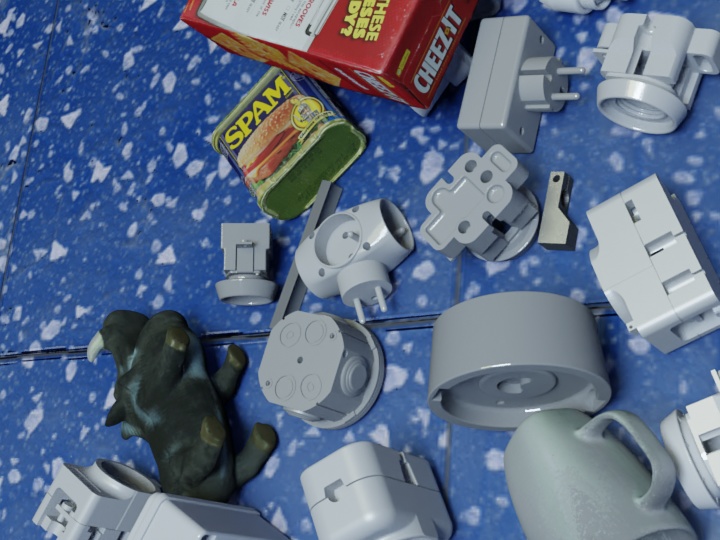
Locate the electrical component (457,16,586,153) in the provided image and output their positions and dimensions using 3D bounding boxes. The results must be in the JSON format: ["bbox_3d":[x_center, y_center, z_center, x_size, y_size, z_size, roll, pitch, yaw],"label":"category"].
[{"bbox_3d":[0.117,-0.126,0.734,0.076,0.047,0.083,5,76,36],"label":"electrical component"}]

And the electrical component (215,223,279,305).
[{"bbox_3d":[-0.087,-0.004,0.827,0.048,0.066,0.055,0,77,-1],"label":"electrical component"}]

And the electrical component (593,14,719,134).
[{"bbox_3d":[0.184,-0.123,0.680,0.078,0.058,0.057,15,79,38],"label":"electrical component"}]

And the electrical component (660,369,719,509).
[{"bbox_3d":[0.201,0.095,0.584,0.057,0.058,0.078,-27,59,21],"label":"electrical component"}]

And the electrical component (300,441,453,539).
[{"bbox_3d":[0.013,0.150,0.670,0.054,0.095,0.059,-34,56,20],"label":"electrical component"}]

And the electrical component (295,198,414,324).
[{"bbox_3d":[0.000,0.000,0.770,0.077,0.044,0.079,-30,58,23],"label":"electrical component"}]

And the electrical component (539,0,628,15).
[{"bbox_3d":[0.156,-0.196,0.736,0.062,0.043,0.043,19,84,37],"label":"electrical component"}]

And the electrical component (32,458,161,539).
[{"bbox_3d":[-0.186,0.178,0.803,0.050,0.089,0.055,29,90,39],"label":"electrical component"}]

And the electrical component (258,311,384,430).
[{"bbox_3d":[-0.028,0.069,0.758,0.080,0.051,0.080,-13,65,31],"label":"electrical component"}]

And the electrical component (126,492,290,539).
[{"bbox_3d":[-0.114,0.214,0.728,0.056,0.109,0.108,28,90,36],"label":"electrical component"}]

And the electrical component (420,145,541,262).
[{"bbox_3d":[0.085,-0.038,0.717,0.078,0.057,0.058,-48,52,10],"label":"electrical component"}]

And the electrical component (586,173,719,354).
[{"bbox_3d":[0.176,-0.001,0.643,0.056,0.050,0.089,-30,58,22],"label":"electrical component"}]

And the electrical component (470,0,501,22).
[{"bbox_3d":[0.057,-0.221,0.808,0.095,0.054,0.059,-7,69,33],"label":"electrical component"}]

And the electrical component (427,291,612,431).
[{"bbox_3d":[0.094,0.050,0.648,0.108,0.108,0.060,-17,57,29],"label":"electrical component"}]

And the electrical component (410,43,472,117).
[{"bbox_3d":[0.052,-0.147,0.789,0.055,0.045,0.045,-43,54,14],"label":"electrical component"}]
